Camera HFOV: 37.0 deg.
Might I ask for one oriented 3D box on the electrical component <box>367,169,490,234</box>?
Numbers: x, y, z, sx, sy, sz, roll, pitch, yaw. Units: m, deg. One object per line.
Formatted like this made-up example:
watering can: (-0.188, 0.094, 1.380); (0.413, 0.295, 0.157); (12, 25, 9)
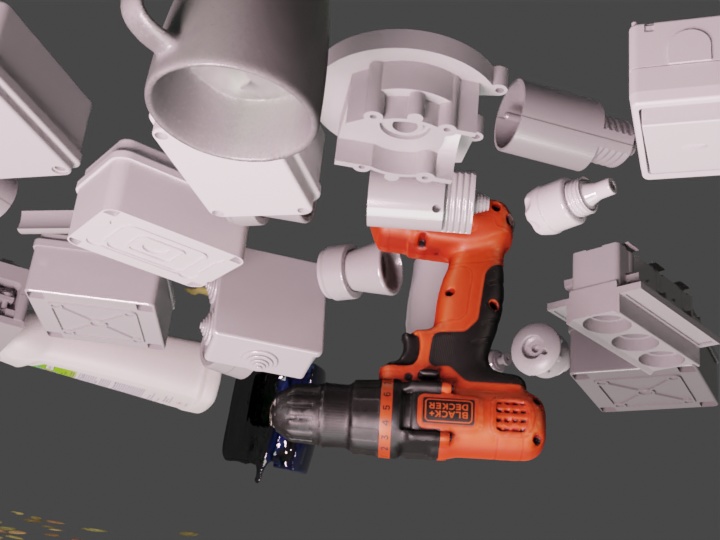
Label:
electrical component: (0.047, -0.048, 0.726); (0.081, 0.043, 0.043); (5, 155, 3)

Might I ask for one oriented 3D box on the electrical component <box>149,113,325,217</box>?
electrical component: (-0.072, -0.083, 0.662); (0.078, 0.057, 0.113); (-1, 154, 15)

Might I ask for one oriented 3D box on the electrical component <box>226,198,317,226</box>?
electrical component: (-0.063, -0.053, 0.739); (0.055, 0.045, 0.045); (-2, 154, 18)

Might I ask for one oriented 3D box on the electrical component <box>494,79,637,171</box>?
electrical component: (0.125, -0.082, 0.636); (0.081, 0.043, 0.043); (13, 154, -13)

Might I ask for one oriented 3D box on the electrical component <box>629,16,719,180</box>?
electrical component: (0.184, -0.087, 0.592); (0.062, 0.061, 0.096); (-2, 154, 19)

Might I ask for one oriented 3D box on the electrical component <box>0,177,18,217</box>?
electrical component: (-0.285, -0.070, 0.754); (0.043, 0.043, 0.081); (-8, 152, 27)

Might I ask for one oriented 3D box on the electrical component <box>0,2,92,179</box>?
electrical component: (-0.238, -0.105, 0.654); (0.109, 0.056, 0.108); (-2, 154, 16)

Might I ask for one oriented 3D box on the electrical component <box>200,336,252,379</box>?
electrical component: (-0.081, 0.067, 0.991); (0.074, 0.052, 0.138); (24, 151, -33)

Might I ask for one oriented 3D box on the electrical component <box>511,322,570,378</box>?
electrical component: (0.169, 0.076, 0.966); (0.048, 0.048, 0.062); (-12, 156, 34)

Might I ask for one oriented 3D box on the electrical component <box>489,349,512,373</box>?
electrical component: (0.110, 0.092, 1.015); (0.040, 0.040, 0.078); (25, 149, -35)

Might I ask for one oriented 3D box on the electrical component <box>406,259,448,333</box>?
electrical component: (0.059, 0.038, 0.867); (0.044, 0.077, 0.079); (9, 156, -6)

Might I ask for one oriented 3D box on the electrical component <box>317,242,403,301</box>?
electrical component: (0.000, 0.000, 0.838); (0.055, 0.045, 0.045); (-6, 152, 26)

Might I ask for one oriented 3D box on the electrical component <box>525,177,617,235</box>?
electrical component: (0.142, -0.047, 0.719); (0.061, 0.035, 0.035); (-21, 144, 39)

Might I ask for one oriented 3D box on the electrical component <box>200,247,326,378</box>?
electrical component: (-0.077, 0.035, 0.869); (0.100, 0.099, 0.048); (13, 142, -14)

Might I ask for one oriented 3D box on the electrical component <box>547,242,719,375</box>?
electrical component: (0.213, 0.030, 0.832); (0.079, 0.063, 0.121); (-17, 147, 40)

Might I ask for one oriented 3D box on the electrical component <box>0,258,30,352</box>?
electrical component: (-0.370, 0.014, 0.932); (0.150, 0.061, 0.089); (19, 152, -26)

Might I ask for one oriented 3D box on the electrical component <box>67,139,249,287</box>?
electrical component: (-0.142, -0.039, 0.772); (0.113, 0.057, 0.078); (22, 151, -31)

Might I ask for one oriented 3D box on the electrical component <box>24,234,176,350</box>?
electrical component: (-0.218, 0.020, 0.918); (0.109, 0.056, 0.108); (7, 155, -2)

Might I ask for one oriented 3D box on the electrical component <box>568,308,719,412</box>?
electrical component: (0.250, 0.081, 0.941); (0.109, 0.056, 0.109); (-7, 152, 27)
